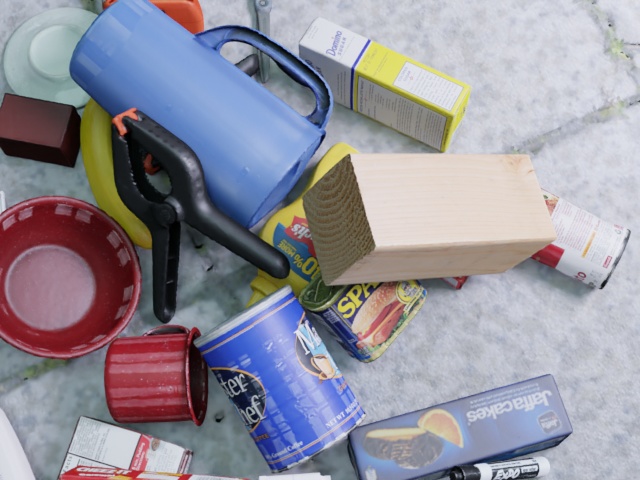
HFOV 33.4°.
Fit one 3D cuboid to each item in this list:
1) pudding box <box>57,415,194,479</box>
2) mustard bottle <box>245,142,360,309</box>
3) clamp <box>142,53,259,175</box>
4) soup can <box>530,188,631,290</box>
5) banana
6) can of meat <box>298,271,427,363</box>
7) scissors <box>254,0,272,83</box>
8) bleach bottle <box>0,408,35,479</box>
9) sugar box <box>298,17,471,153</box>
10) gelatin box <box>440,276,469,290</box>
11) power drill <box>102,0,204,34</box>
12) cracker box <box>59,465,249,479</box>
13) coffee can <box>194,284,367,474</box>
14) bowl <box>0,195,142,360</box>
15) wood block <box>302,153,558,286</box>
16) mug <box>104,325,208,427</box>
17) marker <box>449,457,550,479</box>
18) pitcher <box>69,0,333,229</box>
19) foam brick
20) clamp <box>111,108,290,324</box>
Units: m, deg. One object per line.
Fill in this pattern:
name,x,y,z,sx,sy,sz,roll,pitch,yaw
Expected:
pudding box,-0.186,0.223,0.999,0.113,0.039,0.090,15,73,8
mustard bottle,-0.007,0.001,1.061,0.096,0.058,0.191,41,77,-5
clamp,-0.155,-0.154,1.131,0.120,0.039,0.171,29,74,13
soup can,0.245,-0.002,1.052,0.102,0.068,0.068,26,73,9
banana,-0.212,-0.075,1.096,0.070,0.037,0.198,-25,71,37
can of meat,0.043,0.055,1.024,0.102,0.058,0.084,-48,116,-14
scissors,-0.046,-0.271,1.182,0.096,0.016,0.202,-17,71,-4
bleach bottle,-0.319,0.203,0.998,0.102,0.068,0.251,-20,69,-6
sugar box,0.064,-0.159,1.099,0.176,0.093,0.048,29,73,11
gelatin box,0.124,-0.004,1.076,0.089,0.030,0.073,32,73,11
power drill,-0.148,-0.297,1.148,0.184,0.057,0.187,-2,52,11
cracker box,-0.146,0.310,0.925,0.164,0.072,0.214,3,87,4
coffee can,-0.036,0.126,0.976,0.102,0.103,0.140,-31,90,-9
bowl,-0.259,0.041,1.041,0.162,0.055,0.162,6,72,-21
wood block,0.100,-0.020,0.970,0.205,0.090,0.091,-3,67,-33
mug,-0.154,0.123,1.014,0.081,0.093,0.117,-4,40,5
marker,0.163,0.210,0.967,0.120,0.020,0.020,4,65,-38
pitcher,-0.116,-0.135,1.047,0.243,0.145,0.149,40,53,1
foam brick,-0.293,-0.115,1.114,0.078,0.053,0.051,11,71,5
clamp,-0.126,-0.028,1.003,0.165,0.036,0.210,-14,105,29
